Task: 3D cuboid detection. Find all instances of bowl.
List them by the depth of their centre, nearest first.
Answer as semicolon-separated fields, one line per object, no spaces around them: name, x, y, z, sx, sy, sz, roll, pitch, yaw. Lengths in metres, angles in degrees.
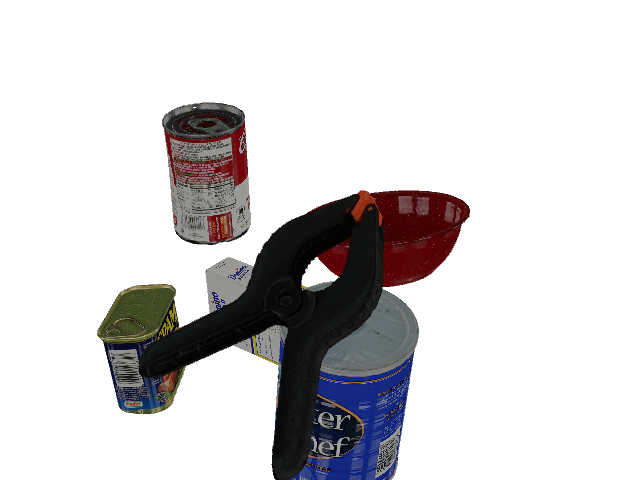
bowl;0.061;0.002;0.996;0.162;0.055;0.162;-7;18;2

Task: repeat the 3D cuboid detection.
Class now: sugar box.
sugar box;-0.044;0.088;1.159;0.176;0.093;0.048;22;38;34

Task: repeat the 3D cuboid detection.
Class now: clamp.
clamp;-0.012;0.051;0.620;0.120;0.171;0.039;42;-5;20

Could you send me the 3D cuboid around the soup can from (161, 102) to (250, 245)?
soup can;-0.094;-0.055;0.894;0.068;0.102;0.068;-1;29;1

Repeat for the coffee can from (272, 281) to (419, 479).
coffee can;0.017;0.117;0.822;0.103;0.140;0.103;3;35;-2

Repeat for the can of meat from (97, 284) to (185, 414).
can of meat;-0.163;0.101;0.999;0.057;0.084;0.102;-3;25;8
